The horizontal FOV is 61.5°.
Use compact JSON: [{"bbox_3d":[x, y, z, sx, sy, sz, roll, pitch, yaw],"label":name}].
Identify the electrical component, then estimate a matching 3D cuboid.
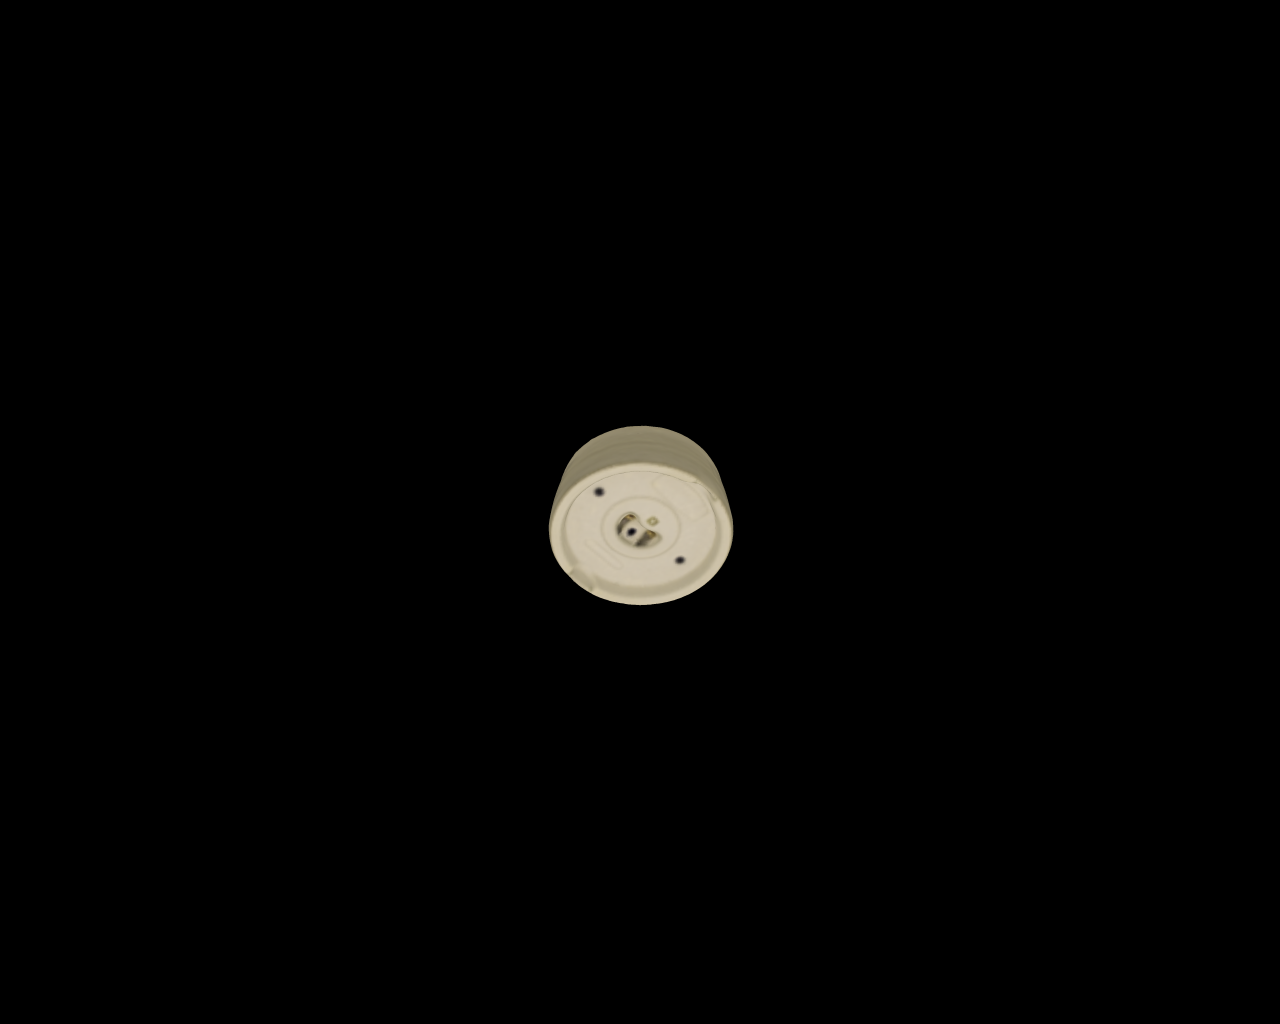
[{"bbox_3d":[0.001,-0.003,0.650,0.108,0.108,0.060,0,37,0],"label":"electrical component"}]
